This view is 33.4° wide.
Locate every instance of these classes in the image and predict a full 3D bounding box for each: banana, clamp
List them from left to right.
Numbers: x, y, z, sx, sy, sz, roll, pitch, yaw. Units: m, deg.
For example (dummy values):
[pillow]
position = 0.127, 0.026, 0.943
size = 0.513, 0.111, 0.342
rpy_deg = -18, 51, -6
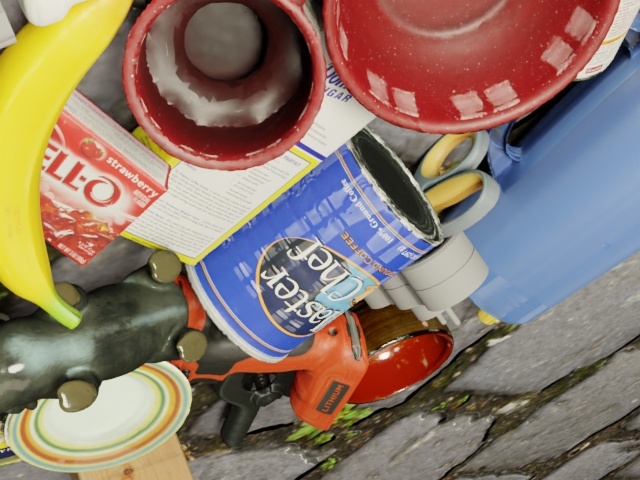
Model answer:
[banana]
position = -0.140, -0.045, 0.528
size = 0.069, 0.037, 0.198
rpy_deg = 9, 122, -12
[clamp]
position = -0.057, 0.132, 0.935
size = 0.120, 0.039, 0.171
rpy_deg = -33, 144, 2

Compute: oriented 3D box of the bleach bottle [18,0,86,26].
[bleach bottle]
position = -0.018, -0.175, 0.457
size = 0.250, 0.068, 0.102
rpy_deg = -20, 150, -15

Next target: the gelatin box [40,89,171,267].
[gelatin box]
position = -0.137, -0.037, 0.573
size = 0.073, 0.030, 0.089
rpy_deg = -39, 117, 23

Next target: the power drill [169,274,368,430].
[power drill]
position = -0.071, 0.104, 0.820
size = 0.187, 0.057, 0.185
rpy_deg = 7, 137, -23

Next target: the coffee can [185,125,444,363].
[coffee can]
position = -0.005, 0.001, 0.704
size = 0.140, 0.103, 0.102
rpy_deg = -37, 149, 18

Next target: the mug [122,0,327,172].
[mug]
position = -0.037, -0.100, 0.515
size = 0.093, 0.081, 0.117
rpy_deg = 36, 110, -19

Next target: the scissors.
[scissors]
position = 0.054, -0.027, 0.779
size = 0.016, 0.096, 0.202
rpy_deg = 33, 151, -30

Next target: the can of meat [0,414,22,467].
[can of meat]
position = -0.251, 0.121, 0.746
size = 0.101, 0.057, 0.084
rpy_deg = -10, 145, -27

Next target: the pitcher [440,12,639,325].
[pitcher]
position = 0.193, -0.049, 0.774
size = 0.243, 0.149, 0.144
rpy_deg = -43, 164, 33

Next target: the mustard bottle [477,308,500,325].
[mustard bottle]
position = 0.203, 0.012, 0.931
size = 0.096, 0.058, 0.192
rpy_deg = 0, 142, -44

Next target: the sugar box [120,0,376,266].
[sugar box]
position = -0.047, -0.062, 0.631
size = 0.176, 0.048, 0.093
rpy_deg = -40, 146, 16

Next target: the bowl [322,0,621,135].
[bowl]
position = 0.076, -0.137, 0.567
size = 0.162, 0.055, 0.162
rpy_deg = -6, 129, -8

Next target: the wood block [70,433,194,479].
[wood block]
position = -0.139, 0.256, 0.896
size = 0.090, 0.206, 0.090
rpy_deg = -15, 148, -20

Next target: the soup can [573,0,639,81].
[soup can]
position = 0.156, -0.152, 0.625
size = 0.068, 0.068, 0.102
rpy_deg = -16, 149, -18
